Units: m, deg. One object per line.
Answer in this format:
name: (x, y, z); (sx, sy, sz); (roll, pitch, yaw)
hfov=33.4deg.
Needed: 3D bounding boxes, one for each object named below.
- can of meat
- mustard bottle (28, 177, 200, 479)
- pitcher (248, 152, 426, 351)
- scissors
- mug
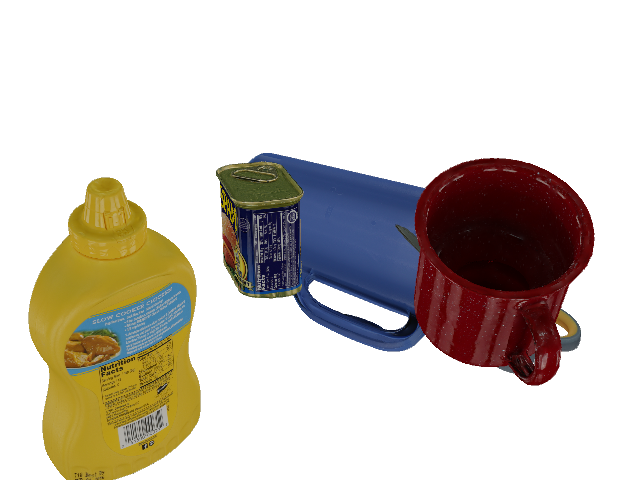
can of meat: (-0.049, -0.009, 0.867); (0.057, 0.084, 0.102); (-7, 22, -14)
mustard bottle: (-0.116, 0.048, 0.605); (0.096, 0.192, 0.058); (-22, 44, -30)
pitcher: (0.028, 0.001, 1.067); (0.243, 0.145, 0.149); (17, 23, 21)
scissors: (0.132, 0.037, 0.838); (0.096, 0.016, 0.202); (-1, 31, -14)
mug: (0.098, 0.025, 0.576); (0.093, 0.117, 0.081); (-16, -35, -13)
